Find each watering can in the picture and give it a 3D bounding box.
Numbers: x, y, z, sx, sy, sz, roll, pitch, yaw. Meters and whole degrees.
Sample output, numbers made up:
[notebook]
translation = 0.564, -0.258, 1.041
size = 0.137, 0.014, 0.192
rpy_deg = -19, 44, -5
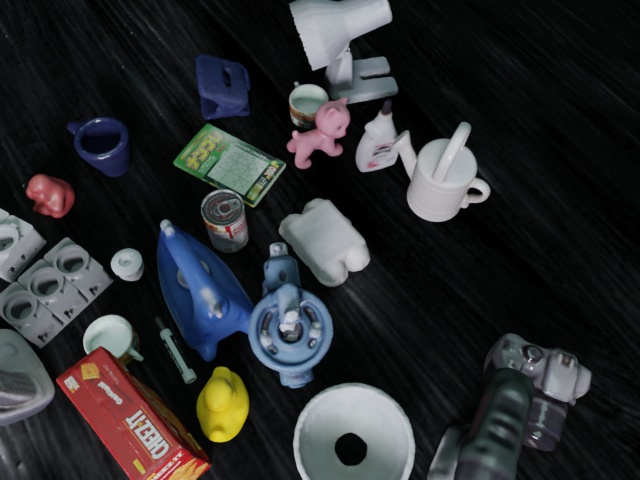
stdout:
[watering can]
translation = 0.201, -0.121, 0.953
size = 0.172, 0.194, 0.101
rpy_deg = 10, 63, 3

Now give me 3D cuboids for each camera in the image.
[camera]
translation = 0.312, 0.223, 0.834
size = 0.143, 0.101, 0.137
rpy_deg = 21, 64, 9

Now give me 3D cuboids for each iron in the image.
[iron]
translation = -0.198, 0.049, 0.882
size = 0.119, 0.141, 0.258
rpy_deg = -30, 68, -16

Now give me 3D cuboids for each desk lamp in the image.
[desk lamp]
translation = 0.048, -0.360, 1.059
size = 0.203, 0.213, 0.118
rpy_deg = -12, 64, -8

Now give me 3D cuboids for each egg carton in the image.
[egg carton]
translation = 0.009, 0.003, 0.953
size = 0.107, 0.069, 0.150
rpy_deg = -35, 69, -18

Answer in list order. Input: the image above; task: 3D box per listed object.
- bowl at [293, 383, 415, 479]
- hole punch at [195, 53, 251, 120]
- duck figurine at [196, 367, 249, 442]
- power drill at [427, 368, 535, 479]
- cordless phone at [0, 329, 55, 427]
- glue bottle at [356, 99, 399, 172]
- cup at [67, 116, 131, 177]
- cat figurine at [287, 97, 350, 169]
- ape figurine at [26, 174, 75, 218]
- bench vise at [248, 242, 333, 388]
[bowl]
translation = 0.046, 0.291, 0.804
size = 0.167, 0.075, 0.167
rpy_deg = 1, 63, -1
[hole punch]
translation = -0.183, -0.296, 1.087
size = 0.101, 0.091, 0.108
rpy_deg = -8, 63, -6
[duck figurine]
translation = -0.143, 0.232, 0.822
size = 0.077, 0.086, 0.104
rpy_deg = 2, 63, 0
[power drill]
translation = 0.202, 0.284, 0.738
size = 0.075, 0.208, 0.230
rpy_deg = 25, 65, 11
[cordless phone]
translation = -0.458, 0.174, 0.785
size = 0.094, 0.185, 0.147
rpy_deg = -39, 70, -19
[glue bottle]
translation = 0.106, -0.184, 0.994
size = 0.078, 0.173, 0.037
rpy_deg = -20, 65, -11
[cup]
translation = -0.384, -0.160, 1.009
size = 0.117, 0.095, 0.092
rpy_deg = 23, 65, 10
[cat figurine]
translation = 0.003, -0.202, 1.030
size = 0.128, 0.118, 0.067
rpy_deg = -26, 66, -14
[ape figurine]
translation = -0.460, -0.080, 0.967
size = 0.076, 0.092, 0.077
rpy_deg = -31, 68, -16
[bench vise]
translation = -0.059, 0.092, 0.821
size = 0.121, 0.220, 0.207
rpy_deg = -25, 66, -13
